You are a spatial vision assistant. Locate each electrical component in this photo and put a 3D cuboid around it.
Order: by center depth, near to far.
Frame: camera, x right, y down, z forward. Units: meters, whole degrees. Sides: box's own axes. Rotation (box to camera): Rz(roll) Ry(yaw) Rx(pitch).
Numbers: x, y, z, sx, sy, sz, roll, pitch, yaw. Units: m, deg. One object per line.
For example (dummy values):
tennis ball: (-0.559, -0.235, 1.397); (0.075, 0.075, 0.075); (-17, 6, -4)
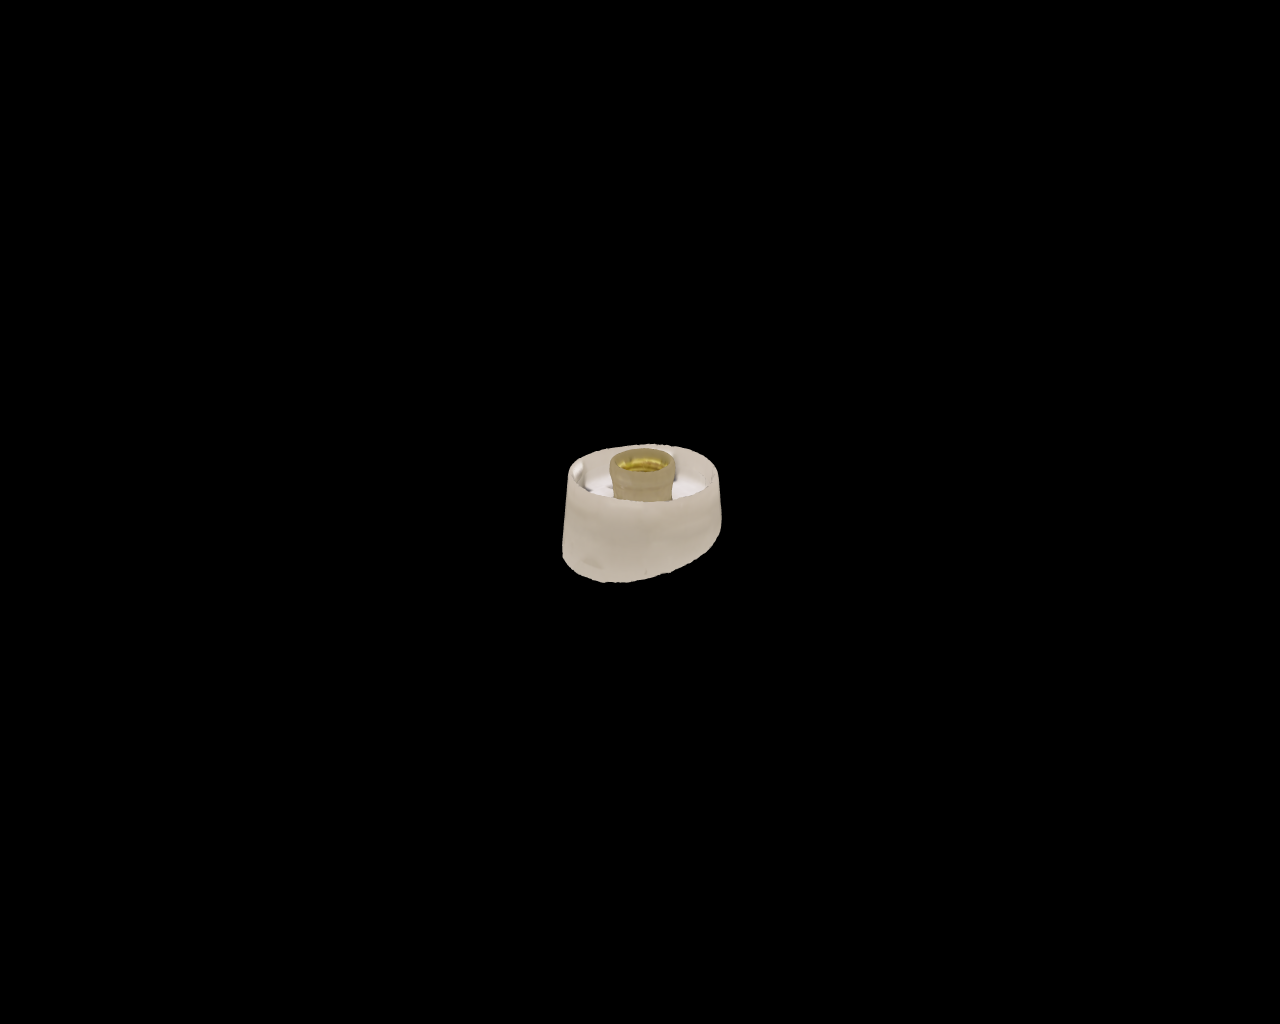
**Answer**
electrical component: (0.001, -0.003, 0.650); (0.099, 0.064, 0.099); (0, 25, 0)
